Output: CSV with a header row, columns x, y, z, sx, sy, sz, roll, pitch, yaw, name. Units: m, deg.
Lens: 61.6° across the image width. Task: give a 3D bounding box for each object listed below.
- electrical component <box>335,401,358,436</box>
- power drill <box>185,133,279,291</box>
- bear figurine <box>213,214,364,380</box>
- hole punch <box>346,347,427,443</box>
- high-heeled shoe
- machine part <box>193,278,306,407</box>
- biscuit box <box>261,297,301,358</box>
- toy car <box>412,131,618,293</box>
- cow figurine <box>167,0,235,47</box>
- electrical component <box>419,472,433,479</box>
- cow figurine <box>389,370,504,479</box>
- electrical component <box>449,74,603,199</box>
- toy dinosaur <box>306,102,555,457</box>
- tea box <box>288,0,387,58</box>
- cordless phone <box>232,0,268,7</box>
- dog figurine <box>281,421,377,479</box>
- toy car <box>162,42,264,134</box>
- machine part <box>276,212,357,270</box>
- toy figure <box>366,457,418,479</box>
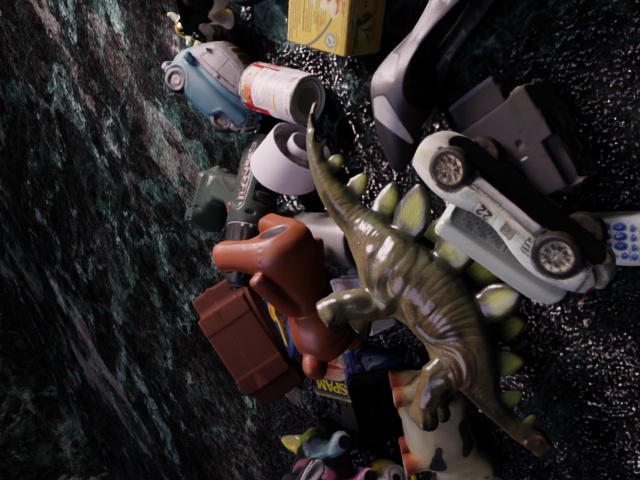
x,y,z,sx,sy,sz,roll,pitch,yaw,name
0.064,0.280,0.870,0.102,0.045,0.078,-20,66,47,electrical component
-0.137,-0.046,0.826,0.207,0.086,0.232,3,77,62,power drill
-0.032,0.071,0.699,0.132,0.120,0.195,5,124,50,bear figurine
0.106,0.214,0.767,0.116,0.092,0.142,-12,98,11,hole punch
0.130,-0.182,0.521,0.145,0.086,0.248,19,113,47,high-heeled shoe
-0.104,0.151,0.869,0.201,0.087,0.201,56,-177,2,machine part
-0.052,0.082,0.828,0.203,0.059,0.062,-123,34,-43,biscuit box
0.173,-0.029,0.482,0.202,0.073,0.056,45,134,21,toy car
-0.170,-0.331,0.765,0.068,0.098,0.167,52,138,4,cow figurine
0.188,0.343,0.765,0.075,0.048,0.119,43,137,22,electrical component
0.165,0.257,0.690,0.127,0.085,0.194,-11,98,7,cow figurine
0.189,-0.093,0.534,0.115,0.058,0.134,-36,83,48,electrical component
0.101,0.044,0.616,0.198,0.105,0.471,-45,77,12,toy dinosaur
0.022,-0.300,0.596,0.098,0.068,0.169,31,131,34,tea box
-0.062,-0.386,0.635,0.184,0.089,0.146,-28,88,45,cordless phone
-0.015,0.379,0.875,0.108,0.191,0.219,49,152,-5,dog figurine
-0.143,-0.233,0.785,0.162,0.109,0.103,44,117,10,toy car
-0.002,-0.002,0.767,0.243,0.079,0.079,5,113,47,machine part
0.130,0.435,0.849,0.180,0.082,0.089,56,137,6,toy figure
